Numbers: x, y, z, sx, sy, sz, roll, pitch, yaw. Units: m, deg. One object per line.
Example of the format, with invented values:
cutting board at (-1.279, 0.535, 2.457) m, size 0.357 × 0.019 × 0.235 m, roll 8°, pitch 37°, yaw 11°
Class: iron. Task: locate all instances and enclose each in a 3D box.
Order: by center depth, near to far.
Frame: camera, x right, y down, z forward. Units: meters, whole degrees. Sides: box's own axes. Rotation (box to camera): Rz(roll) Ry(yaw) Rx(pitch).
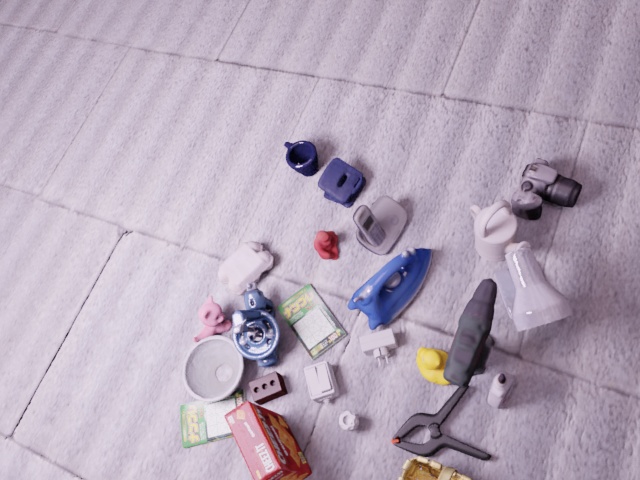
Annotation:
iron at (0.177, 0.089, 1.396) m, size 0.258 × 0.142 × 0.118 m, roll -46°, pitch 61°, yaw -7°

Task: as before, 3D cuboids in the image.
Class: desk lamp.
desk lamp at (0.457, 0.116, 1.257) m, size 0.118 × 0.214 × 0.203 m, roll -19°, pitch 62°, yaw 8°

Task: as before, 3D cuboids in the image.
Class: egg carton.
egg carton at (-0.202, 0.075, 1.559) m, size 0.150 × 0.069 × 0.107 m, roll -45°, pitch 61°, yaw -7°

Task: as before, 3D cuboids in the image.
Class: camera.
camera at (0.557, -0.121, 1.402) m, size 0.136 × 0.101 × 0.143 m, roll 25°, pitch 75°, yaw 25°

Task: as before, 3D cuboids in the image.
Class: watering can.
watering can at (0.420, -0.027, 1.346) m, size 0.172 × 0.194 × 0.101 m, roll 24°, pitch 75°, yaw 25°

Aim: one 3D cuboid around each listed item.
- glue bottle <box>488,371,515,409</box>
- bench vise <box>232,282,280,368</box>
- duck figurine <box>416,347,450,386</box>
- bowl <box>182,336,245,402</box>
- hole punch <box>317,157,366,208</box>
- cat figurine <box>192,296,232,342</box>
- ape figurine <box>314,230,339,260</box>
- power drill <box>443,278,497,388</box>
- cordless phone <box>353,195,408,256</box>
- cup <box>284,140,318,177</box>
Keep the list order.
glue bottle at (0.384, 0.308, 1.212) m, size 0.037 × 0.173 × 0.078 m, roll 26°, pitch 76°, yaw 26°
bench vise at (-0.178, 0.198, 1.408) m, size 0.121 × 0.220 × 0.207 m, roll -31°, pitch 61°, yaw 1°
duck figurine at (0.264, 0.283, 1.311) m, size 0.104 × 0.086 × 0.077 m, roll 37°, pitch 81°, yaw 28°
bowl at (-0.258, 0.332, 1.453) m, size 0.167 × 0.075 × 0.167 m, roll -7°, pitch 64°, yaw 14°
hole punch at (0.061, -0.160, 1.576) m, size 0.100 × 0.091 × 0.109 m, roll 26°, pitch 75°, yaw 26°
cat figurine at (-0.290, 0.216, 1.492) m, size 0.067 × 0.118 × 0.128 m, roll 24°, pitch 75°, yaw 25°
ape figurine at (0.014, 0.005, 1.513) m, size 0.076 × 0.092 × 0.078 m, roll 30°, pitch 77°, yaw 27°
power drill at (0.334, 0.216, 1.250) m, size 0.075 × 0.209 × 0.230 m, roll 17°, pitch 72°, yaw 24°
cordless phone at (0.146, -0.058, 1.449) m, size 0.094 × 0.185 × 0.148 m, roll 25°, pitch 75°, yaw 26°
cup at (-0.052, -0.230, 1.642) m, size 0.117 × 0.095 × 0.092 m, roll 39°, pitch 81°, yaw 28°
